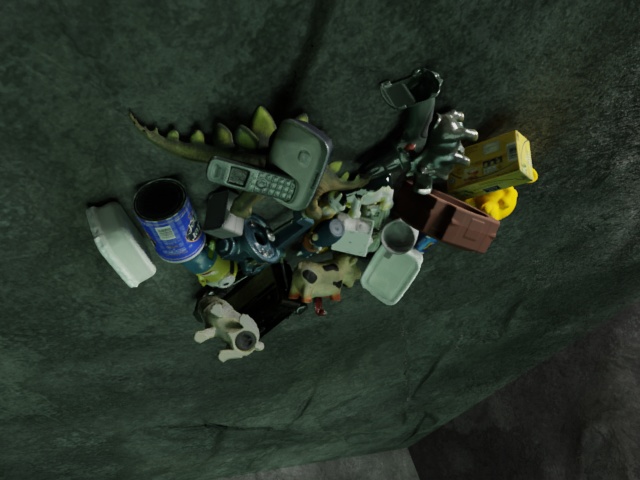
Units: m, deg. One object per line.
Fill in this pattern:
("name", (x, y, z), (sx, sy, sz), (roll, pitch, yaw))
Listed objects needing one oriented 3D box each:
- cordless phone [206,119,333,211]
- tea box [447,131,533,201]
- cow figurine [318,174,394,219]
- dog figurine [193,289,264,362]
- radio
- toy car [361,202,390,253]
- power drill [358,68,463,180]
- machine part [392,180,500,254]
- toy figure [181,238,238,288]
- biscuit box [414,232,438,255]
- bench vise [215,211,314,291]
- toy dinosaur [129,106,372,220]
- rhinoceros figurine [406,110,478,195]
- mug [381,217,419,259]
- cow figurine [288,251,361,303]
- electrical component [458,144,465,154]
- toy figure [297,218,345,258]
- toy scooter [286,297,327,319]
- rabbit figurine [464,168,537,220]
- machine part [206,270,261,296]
("cordless phone", (-0.085, -0.134, 0.880), (0.184, 0.089, 0.146), (11, 127, -19))
("tea box", (0.362, -0.156, 1.160), (0.170, 0.098, 0.068), (-14, 156, 42))
("cow figurine", (0.077, -0.102, 1.159), (0.167, 0.068, 0.098), (-14, 132, -16))
("dog figurine", (-0.220, 0.198, 1.299), (0.172, 0.191, 0.121), (43, 90, -14))
("radio", (-0.157, 0.163, 1.353), (0.073, 0.131, 0.229), (17, 131, -45))
("toy car", (0.117, -0.025, 1.302), (0.073, 0.056, 0.201), (-10, 144, -16))
("power drill", (0.167, -0.215, 1.042), (0.232, 0.086, 0.207), (-22, 143, 0))
("machine part", (0.279, -0.051, 1.201), (0.201, 0.202, 0.087), (15, 108, -30))
("toy figure", (-0.247, 0.041, 1.180), (0.082, 0.089, 0.180), (3, 150, 35))
("biscuit box", (0.251, 0.001, 1.404), (0.059, 0.063, 0.202), (12, 134, -38))
("bench vise", (-0.100, -0.001, 1.169), (0.241, 0.129, 0.223), (-32, 147, 24))
("toy dinosaur", (-0.106, -0.142, 0.986), (0.471, 0.105, 0.198), (2, 133, -23))
("rhinoceros figurine", (0.227, -0.160, 1.033), (0.112, 0.073, 0.190), (-16, 148, -18))
("mug", (0.193, -0.007, 1.282), (0.107, 0.081, 0.109), (-35, 149, -63))
("cow figurine", (0.019, 0.082, 1.299), (0.195, 0.086, 0.127), (0, 99, -39))
("electrical component", (0.263, -0.190, 1.159), (0.102, 0.045, 0.078), (-35, 145, 20))
("toy figure", (-0.001, -0.002, 1.197), (0.064, 0.058, 0.154), (23, 150, -23))
("toy scooter", (-0.045, 0.153, 1.395), (0.184, 0.135, 0.075), (-23, 148, 6))
("rabbit figurine", (0.422, -0.138, 1.261), (0.162, 0.122, 0.173), (-18, 127, -4))
("machine part", (-0.207, 0.091, 1.288), (0.139, 0.084, 0.039), (-27, 104, -9))
